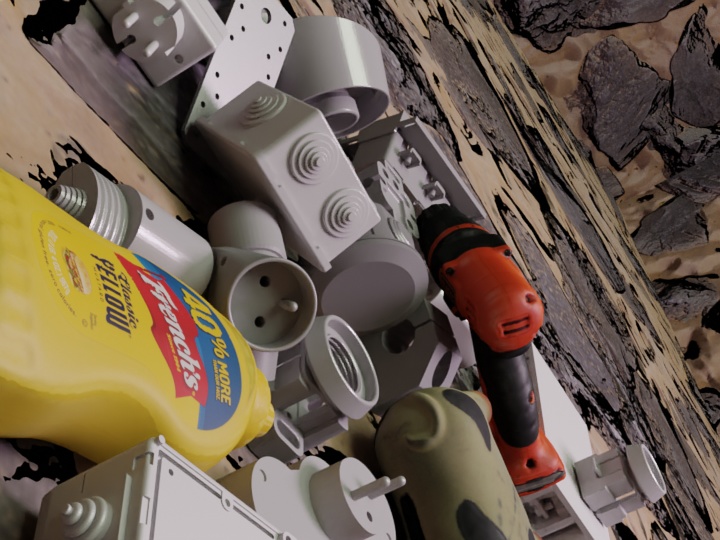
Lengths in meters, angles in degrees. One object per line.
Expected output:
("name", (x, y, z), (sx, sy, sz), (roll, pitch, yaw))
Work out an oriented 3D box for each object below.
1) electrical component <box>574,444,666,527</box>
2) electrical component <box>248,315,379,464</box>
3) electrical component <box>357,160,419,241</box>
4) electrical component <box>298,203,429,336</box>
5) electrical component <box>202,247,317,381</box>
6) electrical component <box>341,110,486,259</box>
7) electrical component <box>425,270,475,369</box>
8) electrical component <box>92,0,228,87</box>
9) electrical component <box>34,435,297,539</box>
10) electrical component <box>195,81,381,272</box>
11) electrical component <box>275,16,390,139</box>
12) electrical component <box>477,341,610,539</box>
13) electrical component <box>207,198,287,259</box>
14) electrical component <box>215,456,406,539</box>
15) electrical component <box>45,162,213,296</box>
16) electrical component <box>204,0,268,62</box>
("electrical component", (0.207, 0.167, 0.848), (0.066, 0.055, 0.048), (51, 21, -32))
("electrical component", (-0.027, 0.058, 0.561), (0.058, 0.057, 0.078), (51, 21, -32))
("electrical component", (0.004, -0.038, 0.792), (0.058, 0.057, 0.078), (48, 22, -37))
("electrical component", (0.000, 0.000, 0.690), (0.080, 0.080, 0.051), (46, 19, -41))
("electrical component", (-0.057, 0.030, 0.518), (0.077, 0.043, 0.079), (-168, -95, -66))
("electrical component", (0.044, -0.069, 0.936), (0.121, 0.079, 0.063), (50, 43, -33))
("electrical component", (0.085, 0.033, 0.876), (0.077, 0.079, 0.043), (51, 21, -31))
("electrical component", (-0.119, -0.143, 0.620), (0.065, 0.047, 0.076), (55, 19, -20))
("electrical component", (-0.072, 0.106, 0.361), (0.096, 0.061, 0.061), (47, 25, -35))
("electrical component", (-0.041, -0.058, 0.631), (0.100, 0.048, 0.099), (35, -20, 53))
("electrical component", (-0.029, -0.134, 0.782), (0.099, 0.099, 0.064), (19, 52, -65))
("electrical component", (0.149, 0.160, 0.894), (0.105, 0.060, 0.186), (55, 19, -22))
("electrical component", (-0.060, -0.002, 0.588), (0.040, 0.040, 0.078), (40, 28, -50))
("electrical component", (-0.014, 0.110, 0.494), (0.138, 0.074, 0.052), (22, 43, -64))
("electrical component", (-0.106, -0.014, 0.472), (0.081, 0.043, 0.043), (40, 28, -50))
("electrical component", (-0.090, -0.168, 0.724), (0.078, 0.058, 0.057), (66, 15, 11))
